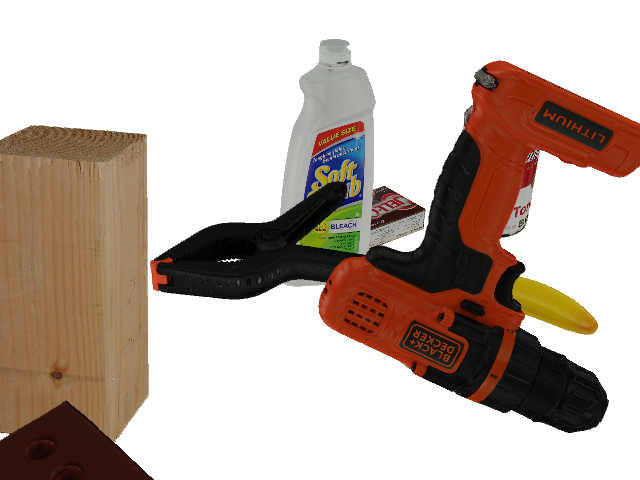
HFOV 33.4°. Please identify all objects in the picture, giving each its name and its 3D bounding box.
[{"bbox_3d":[0.154,-0.061,0.932,0.068,0.102,0.068,1,36,-1],"label":"soup can"},{"bbox_3d":[0.004,-0.079,1.089,0.102,0.251,0.068,-4,27,-10],"label":"bleach bottle"},{"bbox_3d":[0.115,0.006,0.613,0.184,0.188,0.057,25,12,-8],"label":"power drill"},{"bbox_3d":[0.187,0.061,1.105,0.198,0.037,0.069,8,40,12],"label":"banana"},{"bbox_3d":[-0.178,0.030,0.761,0.091,0.206,0.090,6,19,8],"label":"wood block"},{"bbox_3d":[-0.111,0.122,0.483,0.052,0.051,0.078,-31,45,-33],"label":"foam brick"},{"bbox_3d":[-0.041,0.004,0.911,0.209,0.036,0.164,-8,32,-11],"label":"clamp"},{"bbox_3d":[0.079,-0.033,1.521,0.113,0.039,0.090,-22,36,-32],"label":"pudding box"}]
